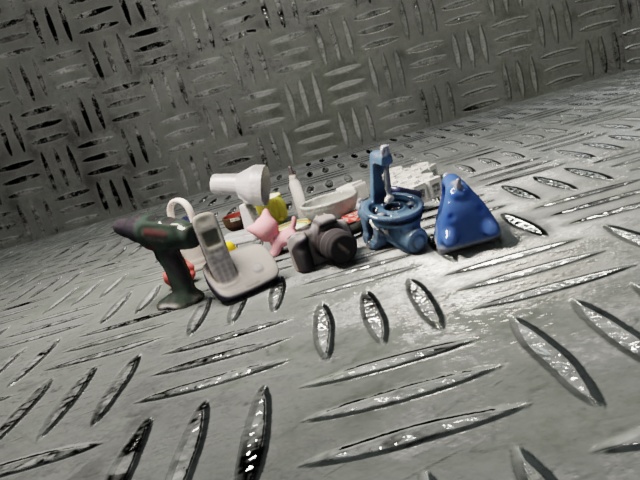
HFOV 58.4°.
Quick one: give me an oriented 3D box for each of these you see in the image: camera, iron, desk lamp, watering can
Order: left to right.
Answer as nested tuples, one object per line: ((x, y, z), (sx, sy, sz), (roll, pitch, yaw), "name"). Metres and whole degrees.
((-0.355, -0.015, 1.513), (0.100, 0.194, 0.173), (-12, 14, 17), "watering can")
((-0.226, -0.105, 1.683), (0.203, 0.214, 0.118), (-13, 14, 13), "desk lamp")
((0.011, 0.004, 1.205), (0.143, 0.101, 0.136), (-19, 14, -13), "camera")
((0.265, -0.070, 1.117), (0.118, 0.141, 0.258), (-15, 13, 6), "iron")

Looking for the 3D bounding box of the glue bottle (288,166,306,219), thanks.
((-0.068, -0.141, 1.731), (0.037, 0.173, 0.078), (-17, 14, -4), "glue bottle")

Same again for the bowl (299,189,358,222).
((0.031, -0.082, 1.589), (0.167, 0.075, 0.167), (-15, 13, 4), "bowl")

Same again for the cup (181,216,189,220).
((-0.410, -0.024, 1.830), (0.092, 0.095, 0.117), (-22, 15, -24), "cup")

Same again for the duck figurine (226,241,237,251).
((-0.208, 0.047, 1.324), (0.077, 0.086, 0.104), (-15, 13, 4), "duck figurine")

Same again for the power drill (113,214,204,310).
((-0.336, 0.041, 1.231), (0.228, 0.208, 0.076), (-8, 16, 32), "power drill")

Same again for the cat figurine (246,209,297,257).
((-0.110, -0.022, 1.417), (0.127, 0.118, 0.067), (-13, 14, 15), "cat figurine")

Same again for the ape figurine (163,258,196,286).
((-0.345, 0.067, 1.391), (0.077, 0.092, 0.076), (-15, 14, 5), "ape figurine")

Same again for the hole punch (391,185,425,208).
((0.196, -0.106, 1.455), (0.101, 0.091, 0.108), (-27, 17, -38), "hole punch")

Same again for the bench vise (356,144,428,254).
((0.118, -0.082, 1.171), (0.122, 0.220, 0.206), (-27, 17, -39), "bench vise")

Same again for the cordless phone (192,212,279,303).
((-0.177, 0.021, 1.175), (0.148, 0.185, 0.093), (-24, 16, -29), "cordless phone")
